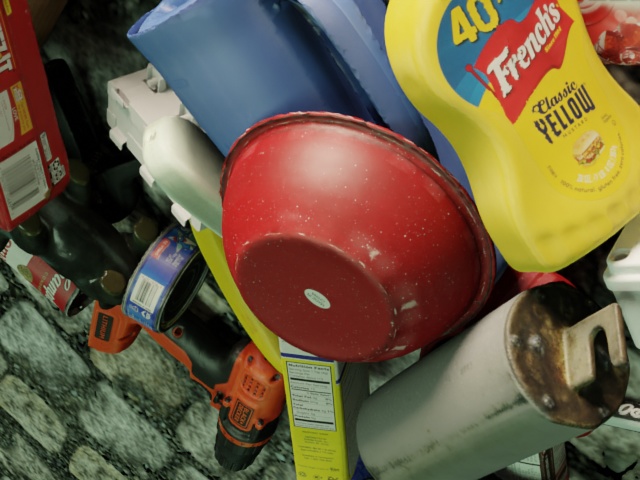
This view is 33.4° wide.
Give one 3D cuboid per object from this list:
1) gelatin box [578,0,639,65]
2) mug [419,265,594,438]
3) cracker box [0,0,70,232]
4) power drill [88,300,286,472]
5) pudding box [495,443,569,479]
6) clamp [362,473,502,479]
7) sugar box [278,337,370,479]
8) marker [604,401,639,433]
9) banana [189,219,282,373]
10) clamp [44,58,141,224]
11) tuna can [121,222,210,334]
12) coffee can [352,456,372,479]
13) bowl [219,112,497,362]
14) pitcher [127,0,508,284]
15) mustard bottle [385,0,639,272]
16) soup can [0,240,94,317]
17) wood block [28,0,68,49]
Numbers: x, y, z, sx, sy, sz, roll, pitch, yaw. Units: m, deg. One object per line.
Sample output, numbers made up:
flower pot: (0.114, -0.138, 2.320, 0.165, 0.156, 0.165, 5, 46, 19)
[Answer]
gelatin box: (0.155, -0.121, 0.514, 0.089, 0.030, 0.073, 14, 133, 31)
mug: (0.132, 0.075, 0.673, 0.117, 0.081, 0.093, 36, 141, 9)
cracker box: (-0.276, -0.117, 0.714, 0.214, 0.072, 0.164, 21, 136, 28)
power drill: (-0.115, 0.113, 0.944, 0.188, 0.057, 0.185, 32, 137, 9)
pudding box: (0.121, 0.142, 0.781, 0.114, 0.039, 0.090, 14, 134, 34)
clamp: (0.122, 0.190, 0.761, 0.210, 0.036, 0.165, 25, 142, 17)
sugar box: (0.005, 0.083, 0.751, 0.048, 0.093, 0.176, 3, 129, 14)
marker: (0.213, 0.117, 0.692, 0.121, 0.020, 0.020, 8, 130, 36)
banana: (-0.055, 0.030, 0.819, 0.070, 0.037, 0.197, 16, 138, 60)
clamp: (-0.183, -0.068, 0.846, 0.120, 0.039, 0.172, 42, 140, -3)
tuna can: (-0.119, 0.031, 0.846, 0.034, 0.086, 0.086, 30, 140, 9)
coffee can: (0.012, 0.242, 0.883, 0.103, 0.140, 0.103, 23, 138, 23)
bowl: (0.007, 0.013, 0.560, 0.162, 0.055, 0.162, 18, 138, 17)
pitcher: (0.014, -0.060, 0.611, 0.145, 0.149, 0.242, -24, 112, 29)
mustard bottle: (0.086, -0.086, 0.505, 0.191, 0.096, 0.058, 57, 163, -12)
soup can: (-0.238, 0.010, 0.946, 0.102, 0.068, 0.069, 40, 142, 6)
wood block: (-0.216, -0.196, 0.719, 0.091, 0.090, 0.206, 46, 142, -4)
